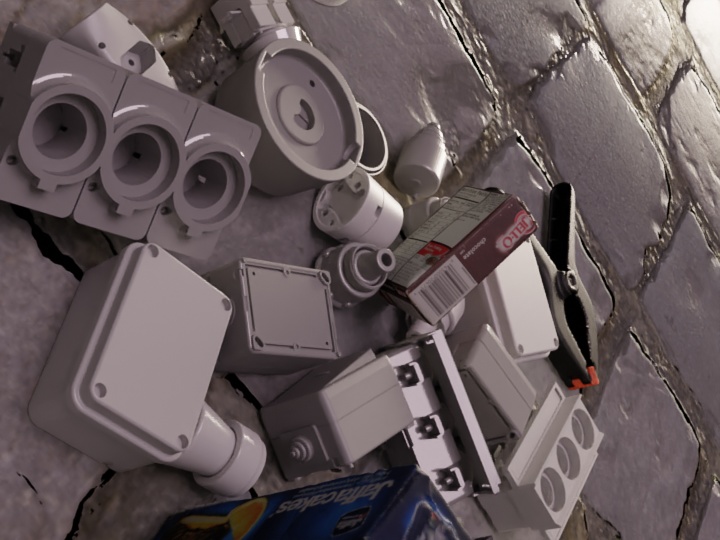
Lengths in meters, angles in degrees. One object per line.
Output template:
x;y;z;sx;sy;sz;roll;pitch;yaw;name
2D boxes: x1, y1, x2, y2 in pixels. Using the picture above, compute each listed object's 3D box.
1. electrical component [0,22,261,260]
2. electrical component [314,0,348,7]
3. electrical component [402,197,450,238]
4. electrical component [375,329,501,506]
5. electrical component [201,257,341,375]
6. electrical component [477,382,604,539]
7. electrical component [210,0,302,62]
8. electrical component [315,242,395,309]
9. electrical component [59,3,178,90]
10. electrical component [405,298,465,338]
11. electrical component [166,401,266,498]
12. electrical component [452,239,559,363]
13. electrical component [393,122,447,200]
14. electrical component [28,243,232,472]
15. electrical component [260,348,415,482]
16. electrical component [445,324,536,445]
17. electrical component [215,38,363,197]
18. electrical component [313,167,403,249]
-0.140;-0.070;0.626;0.150;0.062;0.089;18;97;-45;electrical component
-0.024;-0.279;0.913;0.099;0.064;0.099;45;31;-38;electrical component
0.065;-0.045;0.893;0.035;0.061;0.035;25;55;-42;electrical component
0.047;0.113;0.794;0.063;0.079;0.121;-21;90;-30;electrical component
-0.060;0.034;0.706;0.096;0.061;0.061;10;66;-48;electrical component
0.150;0.162;0.896;0.078;0.063;0.121;58;39;-13;electrical component
-0.074;-0.183;0.804;0.066;0.048;0.055;-23;84;-52;electrical component
0.000;0.000;0.791;0.048;0.062;0.048;13;68;-36;electrical component
-0.160;-0.114;0.670;0.077;0.043;0.079;53;41;-19;electrical component
0.056;0.037;0.859;0.043;0.043;0.062;55;41;-17;electrical component
-0.090;0.107;0.650;0.055;0.045;0.045;39;47;-33;electrical component
0.118;0.027;0.926;0.078;0.057;0.113;-3;76;-51;electrical component
0.055;-0.097;0.921;0.040;0.040;0.078;45;44;-28;electrical component
-0.129;0.050;0.620;0.078;0.057;0.113;40;46;-32;electrical component
-0.020;0.098;0.724;0.096;0.062;0.061;-23;92;-52;electrical component
0.096;0.097;0.863;0.096;0.062;0.061;53;40;-19;electrical component
-0.056;-0.105;0.776;0.108;0.060;0.108;24;56;-42;electrical component
0.000;-0.043;0.820;0.047;0.055;0.055;36;49;-40;electrical component
